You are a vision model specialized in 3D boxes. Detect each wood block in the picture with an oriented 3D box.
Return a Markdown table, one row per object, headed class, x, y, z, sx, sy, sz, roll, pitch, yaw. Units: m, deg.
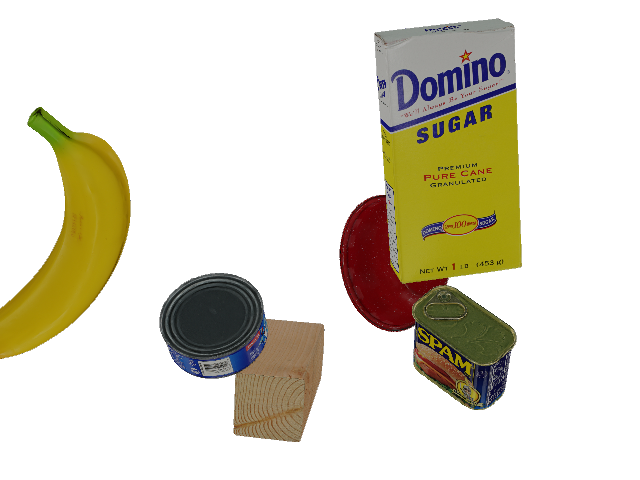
| class | x | y | z | sx | sy | sz | roll | pitch | yaw |
| --- | --- | --- | --- | --- | --- | --- | --- | --- | --- |
| wood block | -0.053 | 0.185 | 1.453 | 0.091 | 0.090 | 0.206 | 5 | 16 | 6 |

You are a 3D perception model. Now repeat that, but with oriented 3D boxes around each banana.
| class | x | y | z | sx | sy | sz | roll | pitch | yaw |
| --- | --- | --- | --- | --- | --- | --- | --- | --- | --- |
| banana | -0.154 | 0.006 | 0.633 | 0.069 | 0.198 | 0.037 | 19 | 36 | -9 |

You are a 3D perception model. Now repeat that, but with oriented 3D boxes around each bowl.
| class | x | y | z | sx | sy | sz | roll | pitch | yaw |
| --- | --- | --- | --- | --- | --- | --- | --- | --- | --- |
| bowl | 0.099 | 0.023 | 1.226 | 0.161 | 0.162 | 0.055 | 0 | -7 | -42 |

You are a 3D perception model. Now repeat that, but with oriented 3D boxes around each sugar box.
| class | x | y | z | sx | sy | sz | roll | pitch | yaw |
| --- | --- | --- | --- | --- | --- | --- | --- | --- | --- |
| sugar box | 0.092 | -0.063 | 0.757 | 0.093 | 0.176 | 0.048 | -8 | 21 | -6 |

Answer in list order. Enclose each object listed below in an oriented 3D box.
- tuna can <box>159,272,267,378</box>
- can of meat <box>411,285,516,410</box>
| class | x | y | z | sx | sy | sz | roll | pitch | yaw |
| --- | --- | --- | --- | --- | --- | --- | --- | --- | --- |
| tuna can | -0.086 | 0.070 | 0.874 | 0.086 | 0.086 | 0.034 | 0 | -40 | 9 |
| can of meat | 0.137 | 0.107 | 1.040 | 0.057 | 0.084 | 0.102 | -37 | 55 | -27 |
